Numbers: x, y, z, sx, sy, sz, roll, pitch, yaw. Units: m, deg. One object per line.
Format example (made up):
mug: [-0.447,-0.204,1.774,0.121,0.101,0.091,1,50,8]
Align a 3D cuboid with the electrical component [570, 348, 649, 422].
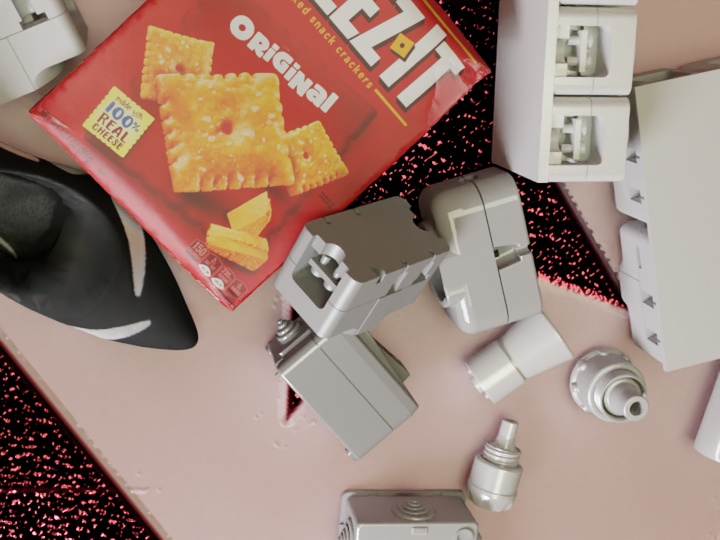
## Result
electrical component: [0.173,0.082,0.725,0.048,0.062,0.048,-3,104,-11]

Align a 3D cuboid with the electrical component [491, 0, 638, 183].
electrical component: [0.126,-0.133,0.649,0.062,0.089,0.150,-1,104,-11]

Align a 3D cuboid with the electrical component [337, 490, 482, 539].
electrical component: [0.031,0.200,0.733,0.100,0.048,0.099,2,102,-12]

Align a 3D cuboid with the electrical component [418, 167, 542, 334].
electrical component: [0.073,-0.011,0.687,0.059,0.053,0.095,-17,106,-7]

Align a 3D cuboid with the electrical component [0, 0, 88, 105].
electrical component: [-0.202,-0.129,0.598,0.089,0.050,0.055,-22,122,0]

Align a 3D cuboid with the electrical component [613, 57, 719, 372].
electrical component: [0.227,-0.041,0.707,0.105,0.060,0.186,-13,106,-8]

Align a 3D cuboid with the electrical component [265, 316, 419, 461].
electrical component: [-0.013,0.060,0.683,0.061,0.061,0.096,-40,107,0]

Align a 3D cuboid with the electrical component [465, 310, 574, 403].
electrical component: [0.103,0.058,0.718,0.065,0.044,0.044,-36,108,4]

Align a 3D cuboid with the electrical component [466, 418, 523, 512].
electrical component: [0.095,0.132,0.737,0.035,0.035,0.061,13,98,-14]

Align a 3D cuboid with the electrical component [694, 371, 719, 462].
electrical component: [0.286,0.100,0.762,0.079,0.043,0.077,13,101,-14]

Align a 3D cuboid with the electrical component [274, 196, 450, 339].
electrical component: [0.000,0.000,0.636,0.050,0.089,0.055,47,129,20]
